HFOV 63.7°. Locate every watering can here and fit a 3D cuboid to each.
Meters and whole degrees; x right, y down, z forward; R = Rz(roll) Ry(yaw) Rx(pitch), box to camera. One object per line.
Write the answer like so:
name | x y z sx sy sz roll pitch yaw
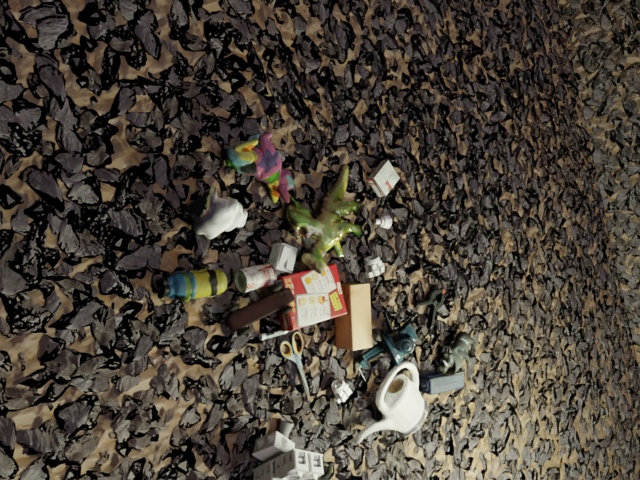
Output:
watering can | 0.252 0.587 1.758 0.221 0.103 0.354 53 58 -23

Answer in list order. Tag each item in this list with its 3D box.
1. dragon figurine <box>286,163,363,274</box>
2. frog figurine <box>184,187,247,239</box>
dragon figurine | 0.005 -0.082 1.636 0.242 0.120 0.418 12 62 -33
frog figurine | -0.270 -0.057 1.414 0.137 0.125 0.157 -49 131 7
